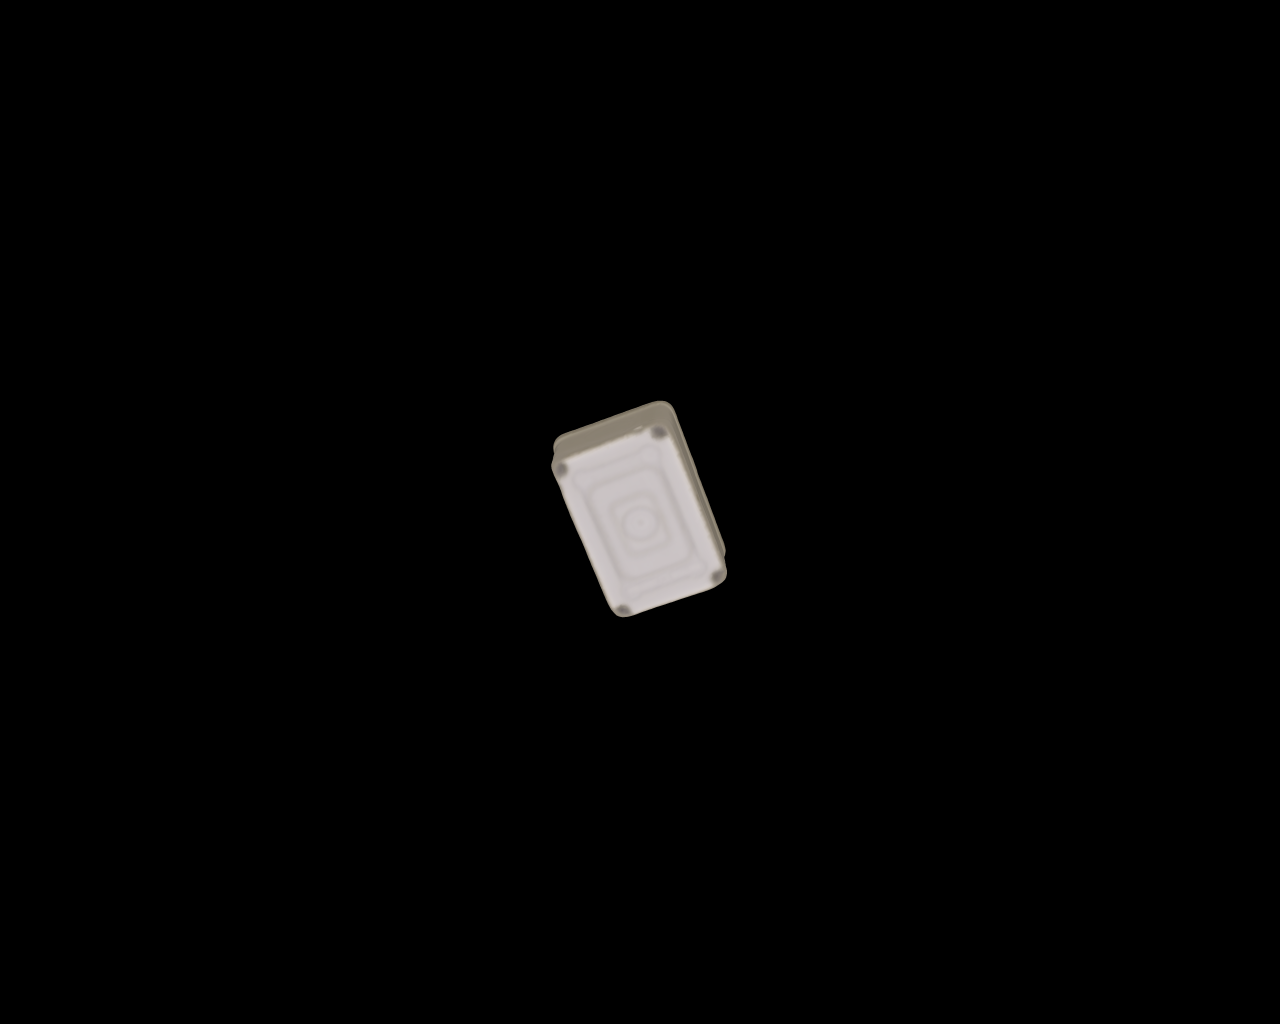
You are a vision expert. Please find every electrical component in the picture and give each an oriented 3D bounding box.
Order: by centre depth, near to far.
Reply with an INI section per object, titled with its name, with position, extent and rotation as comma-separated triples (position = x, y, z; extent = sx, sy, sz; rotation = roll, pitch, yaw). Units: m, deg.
[electrical component]
position = 0.001, -0.003, 0.650
extent = 0.078, 0.113, 0.057
rotation = -19, 20, 7
